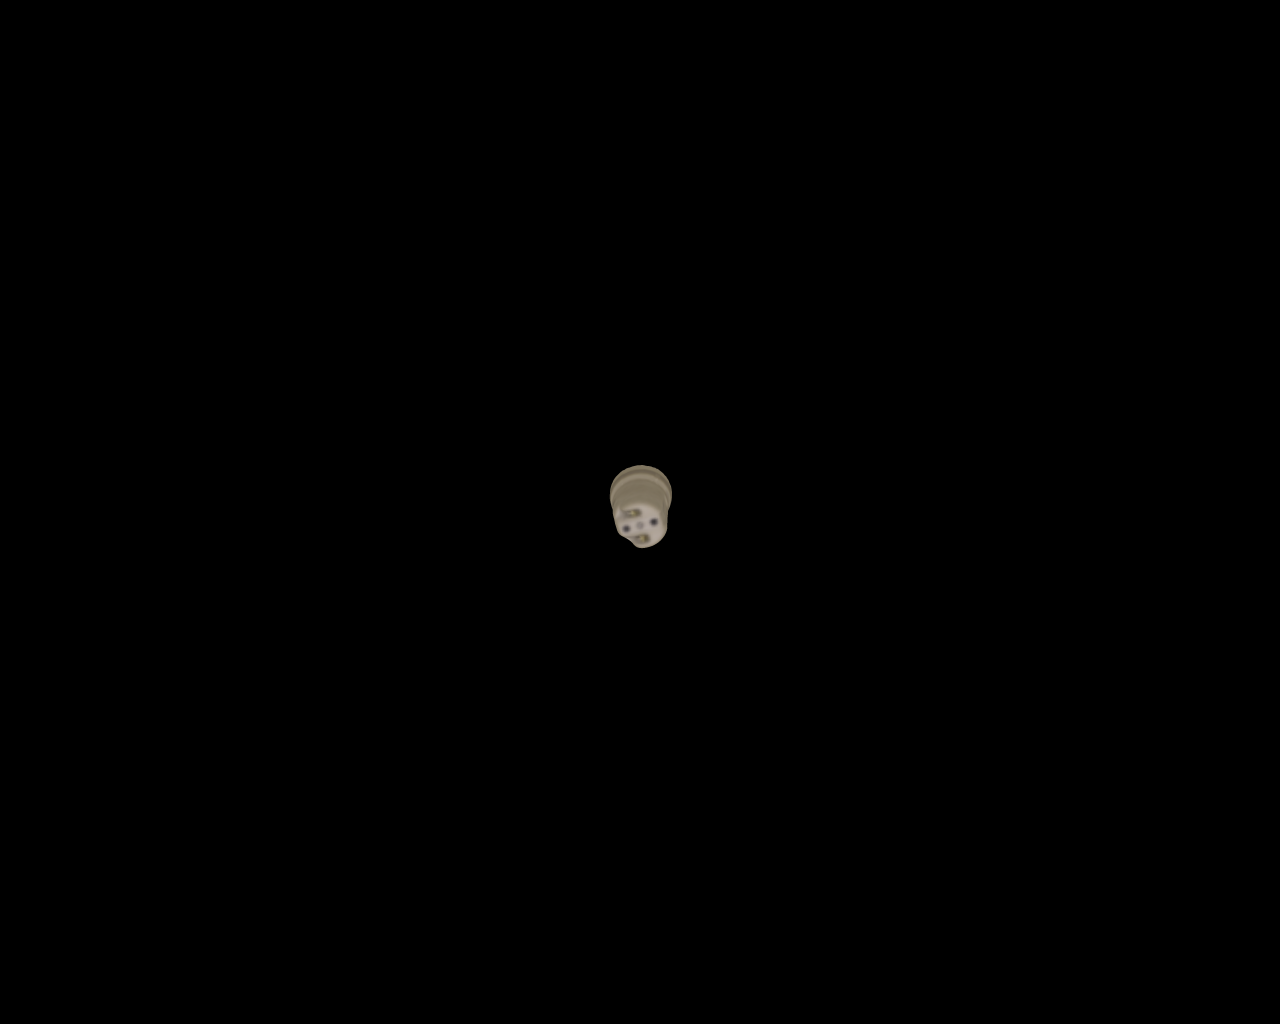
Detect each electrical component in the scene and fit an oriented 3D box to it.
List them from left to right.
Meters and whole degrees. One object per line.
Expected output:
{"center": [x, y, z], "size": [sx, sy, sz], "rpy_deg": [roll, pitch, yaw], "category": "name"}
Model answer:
{"center": [0.001, -0.003, 0.650], "size": [0.040, 0.040, 0.046], "rpy_deg": [0, 29, 0], "category": "electrical component"}
